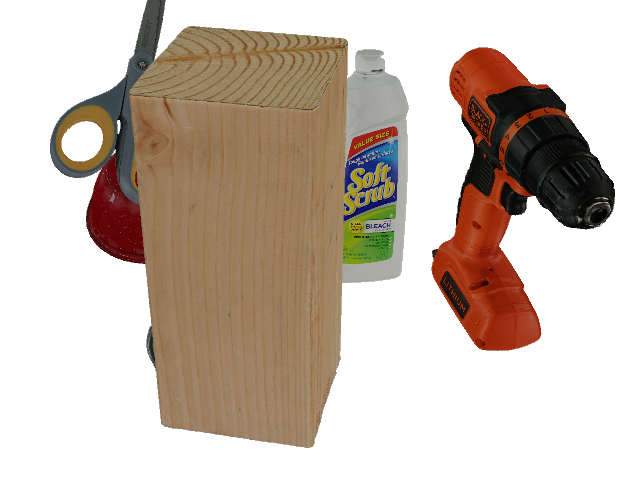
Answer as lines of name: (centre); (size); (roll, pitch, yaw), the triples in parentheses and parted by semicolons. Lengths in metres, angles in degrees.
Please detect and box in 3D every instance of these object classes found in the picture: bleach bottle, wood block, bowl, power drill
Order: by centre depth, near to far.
wood block: (-0.038, 0.001, 0.574); (0.091, 0.206, 0.090); (7, 33, 10)
power drill: (0.133, -0.016, 0.736); (0.057, 0.188, 0.184); (-6, 39, -15)
bowl: (-0.153, -0.054, 1.022); (0.162, 0.162, 0.055); (0, -42, 11)
bleach bottle: (0.043, -0.080, 1.154); (0.102, 0.251, 0.068); (-3, 24, -6)

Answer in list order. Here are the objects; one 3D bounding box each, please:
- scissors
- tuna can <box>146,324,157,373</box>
scissors: (-0.146, -0.116, 0.757); (0.096, 0.202, 0.016); (-1, -25, -20)
tuna can: (-0.094, 0.085, 0.856); (0.086, 0.086, 0.034); (0, -42, 9)
